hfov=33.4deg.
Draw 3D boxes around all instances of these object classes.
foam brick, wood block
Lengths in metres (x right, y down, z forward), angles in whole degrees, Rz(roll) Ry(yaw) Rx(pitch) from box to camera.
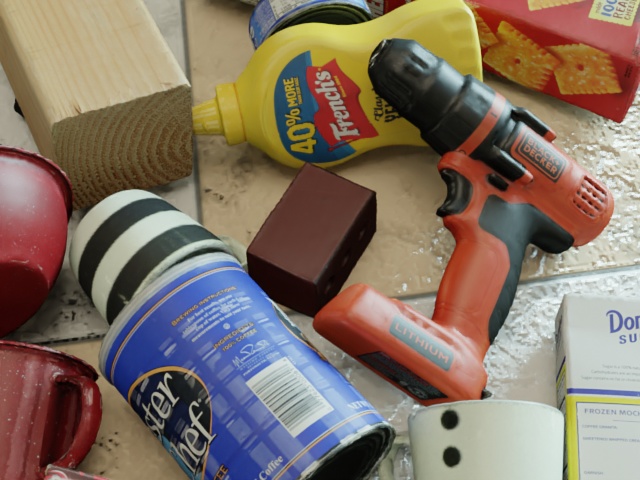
[{"bbox_3d":[-0.004,0.001,0.673,0.051,0.053,0.078,26,66,16],"label":"foam brick"},{"bbox_3d":[-0.165,-0.132,0.719,0.090,0.090,0.206,-19,58,-18],"label":"wood block"}]

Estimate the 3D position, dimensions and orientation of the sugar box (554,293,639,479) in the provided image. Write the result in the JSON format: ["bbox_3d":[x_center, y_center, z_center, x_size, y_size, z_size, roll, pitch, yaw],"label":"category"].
[{"bbox_3d":[0.183,0.119,0.603,0.093,0.048,0.176,4,58,5],"label":"sugar box"}]

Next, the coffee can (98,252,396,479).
[{"bbox_3d":[-0.042,0.090,0.596,0.102,0.103,0.140,-38,65,-17],"label":"coffee can"}]

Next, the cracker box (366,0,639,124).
[{"bbox_3d":[0.150,-0.196,0.758,0.214,0.072,0.164,26,62,16],"label":"cracker box"}]

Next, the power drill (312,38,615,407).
[{"bbox_3d":[0.073,-0.008,0.639,0.184,0.057,0.187,35,70,-10],"label":"power drill"}]

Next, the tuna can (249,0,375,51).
[{"bbox_3d":[-0.005,-0.143,0.734,0.086,0.086,0.034,-16,60,-6],"label":"tuna can"}]

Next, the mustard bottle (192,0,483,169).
[{"bbox_3d":[0.009,-0.097,0.703,0.191,0.096,0.058,-11,32,-2],"label":"mustard bottle"}]

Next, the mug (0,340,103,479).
[{"bbox_3d":[-0.168,0.107,0.598,0.117,0.093,0.081,-11,62,30],"label":"mug"}]

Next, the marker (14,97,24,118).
[{"bbox_3d":[-0.171,-0.066,0.738,0.121,0.020,0.020,40,70,22],"label":"marker"}]

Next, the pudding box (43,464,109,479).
[{"bbox_3d":[-0.094,0.160,0.556,0.090,0.113,0.039,13,59,9],"label":"pudding box"}]

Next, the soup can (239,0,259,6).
[{"bbox_3d":[-0.034,-0.201,0.777,0.102,0.068,0.068,21,64,15],"label":"soup can"}]

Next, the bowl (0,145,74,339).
[{"bbox_3d":[-0.209,0.019,0.613,0.162,0.162,0.055,-26,64,-11],"label":"bowl"}]
